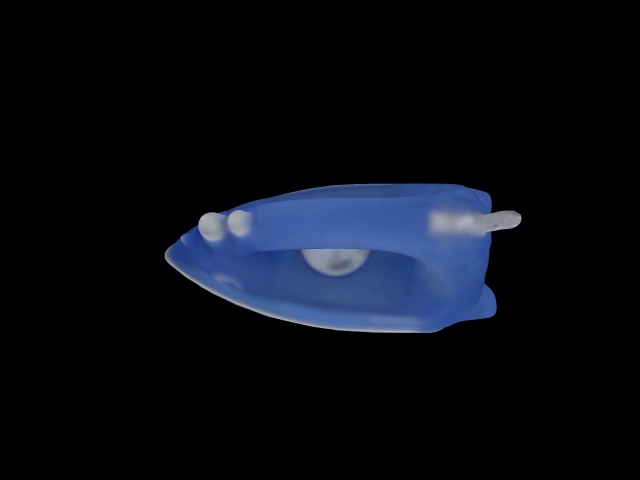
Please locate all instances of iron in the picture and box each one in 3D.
[{"bbox_3d":[0.004,0.001,0.400,0.258,0.141,0.119,0,77,0],"label":"iron"}]
